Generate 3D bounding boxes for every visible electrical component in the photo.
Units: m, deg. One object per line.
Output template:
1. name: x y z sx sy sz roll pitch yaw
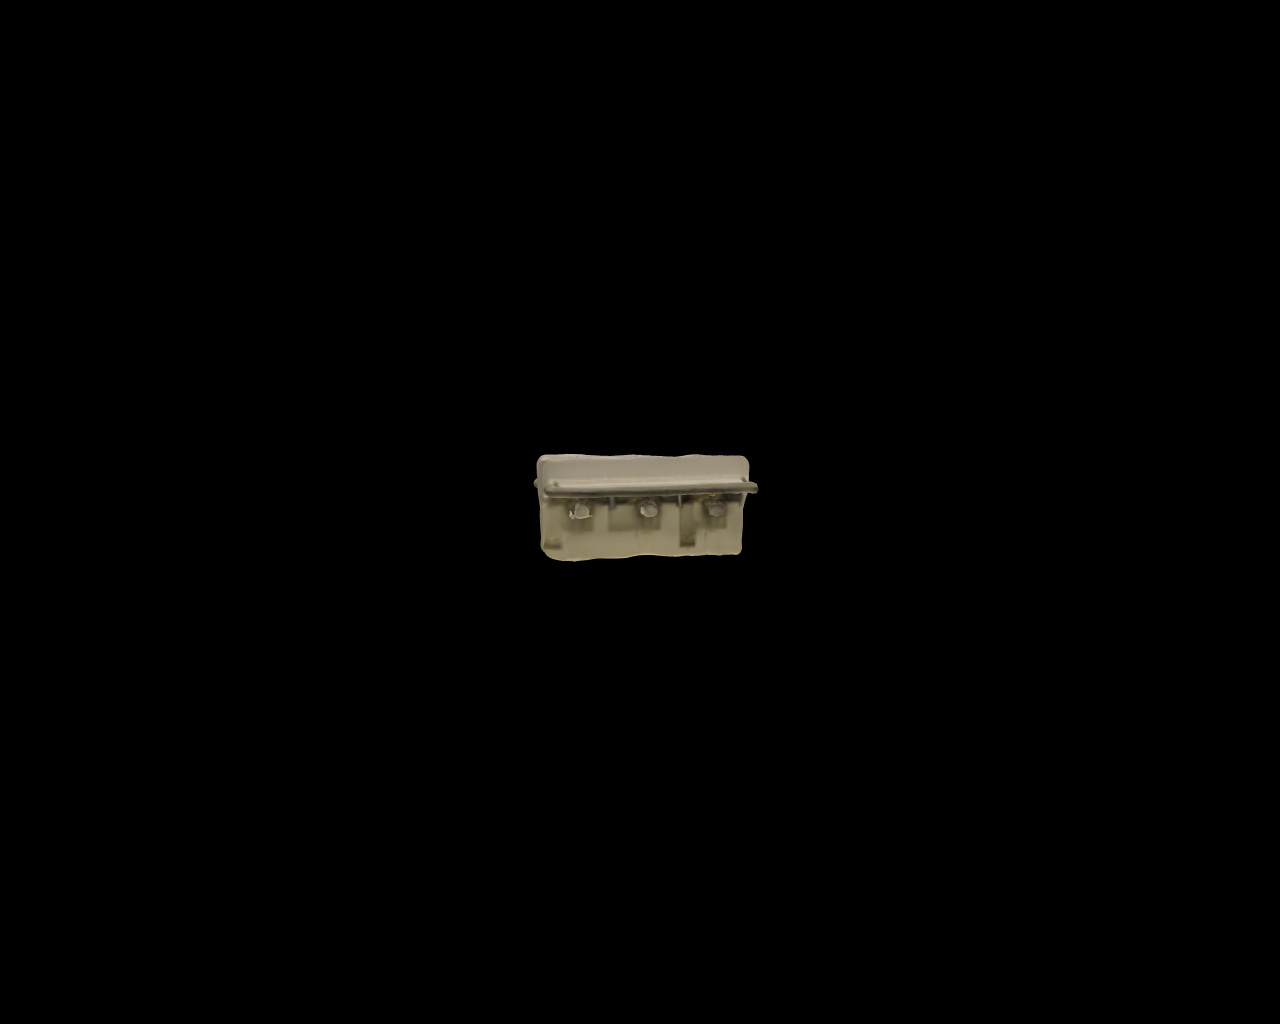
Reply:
1. electrical component: 0.001 -0.003 0.650 0.121 0.063 0.079 -1 4 -11
